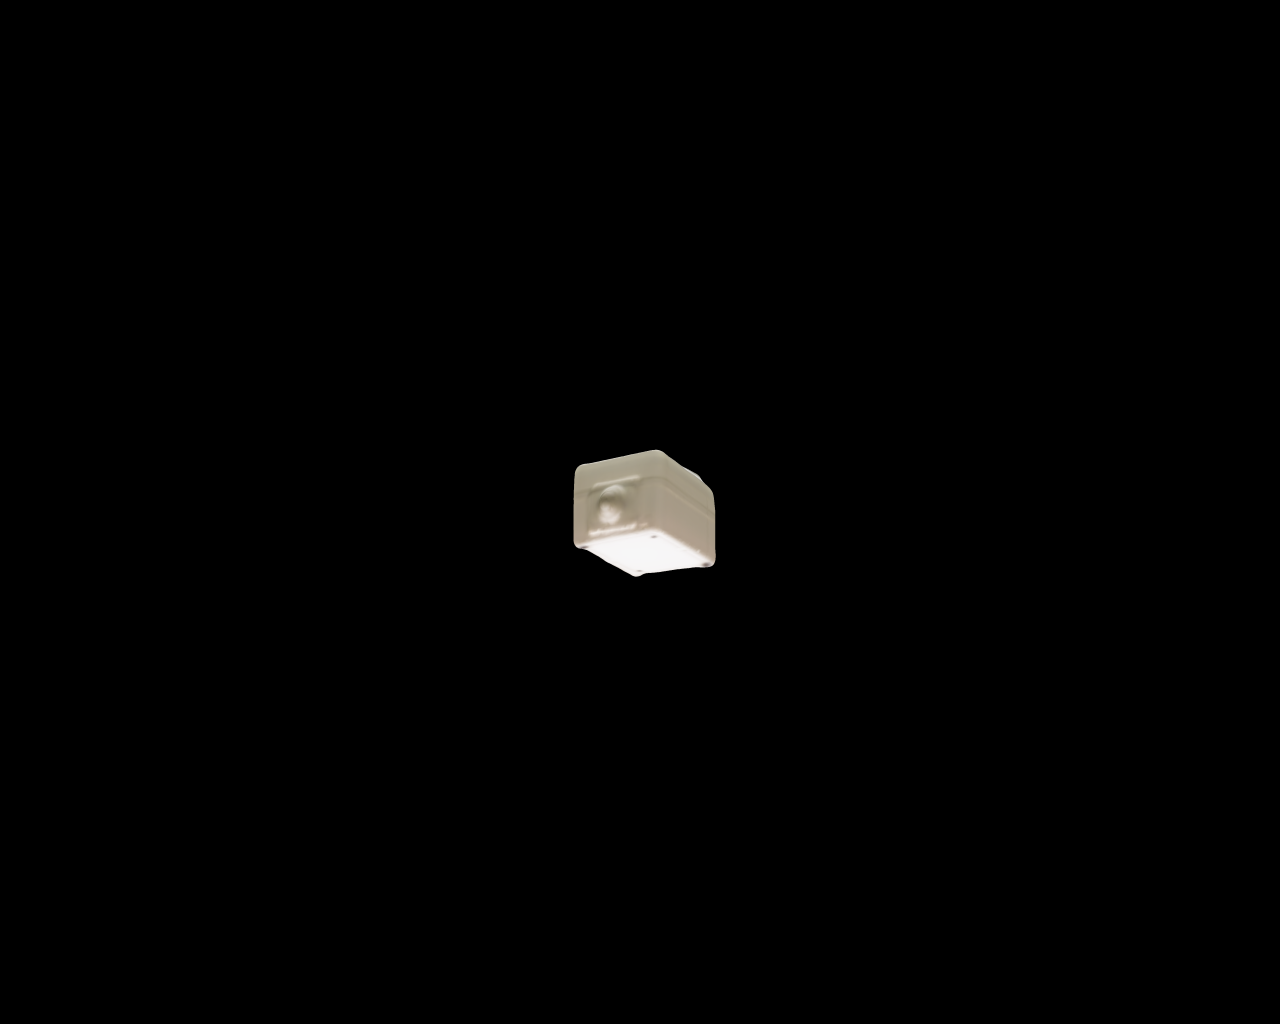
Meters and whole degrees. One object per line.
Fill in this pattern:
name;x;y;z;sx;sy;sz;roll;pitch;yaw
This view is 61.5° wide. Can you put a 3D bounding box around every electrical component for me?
electrical component;0.001;-0.003;0.650;0.061;0.061;0.096;-10;-23;26
